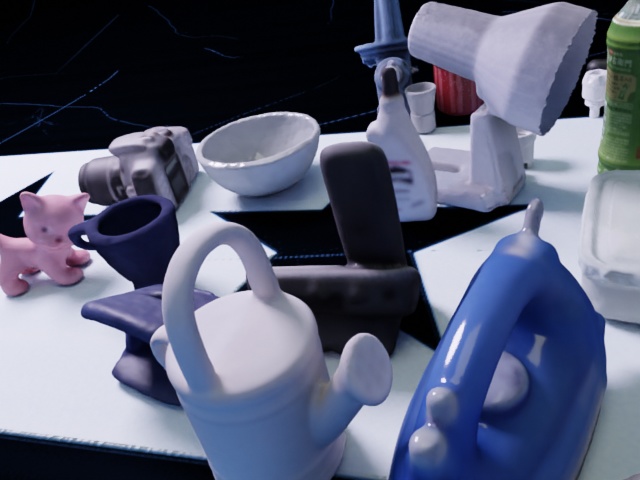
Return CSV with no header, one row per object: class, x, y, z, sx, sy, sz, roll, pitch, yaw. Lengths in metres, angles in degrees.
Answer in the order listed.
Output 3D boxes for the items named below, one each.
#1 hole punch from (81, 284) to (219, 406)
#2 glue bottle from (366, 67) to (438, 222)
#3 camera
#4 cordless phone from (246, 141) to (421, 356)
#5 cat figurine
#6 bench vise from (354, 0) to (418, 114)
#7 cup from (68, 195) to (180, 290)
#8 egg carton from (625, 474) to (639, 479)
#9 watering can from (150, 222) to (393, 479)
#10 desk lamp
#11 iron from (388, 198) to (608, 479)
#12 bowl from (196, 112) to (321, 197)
hole punch,-0.136,0.072,0.503,0.108,0.091,0.101,11,40,32
glue bottle,0.081,-0.099,0.612,0.078,0.173,0.037,-2,35,16
camera,-0.257,-0.103,0.799,0.136,0.101,0.143,-5,34,11
cordless phone,0.004,0.002,0.475,0.147,0.185,0.094,-3,34,15
cat figurine,-0.323,-0.007,0.661,0.127,0.118,0.067,-12,33,1
bench vise,0.119,-0.306,0.868,0.121,0.220,0.207,-15,33,-3
cup,-0.198,0.015,0.607,0.117,0.095,0.091,-8,33,8
egg carton,0.176,0.181,0.254,0.107,0.069,0.150,7,38,28
watering can,-0.040,0.076,0.370,0.172,0.194,0.101,-7,34,9
desk lamp,0.175,-0.142,0.607,0.202,0.214,0.118,15,42,36
iron,0.099,0.092,0.347,0.118,0.142,0.259,11,40,32
bowl,-0.076,-0.105,0.765,0.167,0.075,0.167,-9,33,6
